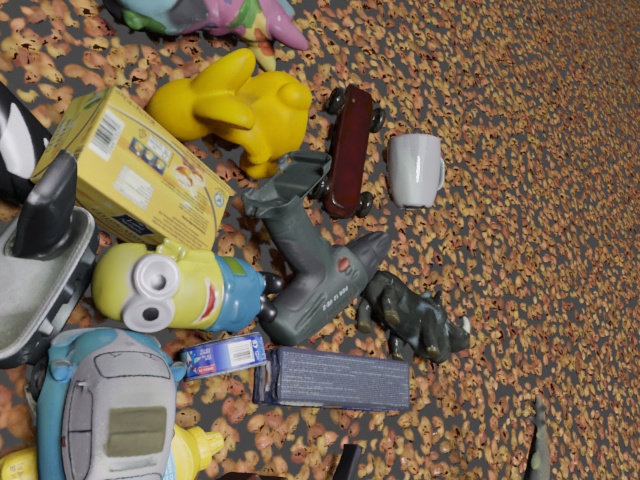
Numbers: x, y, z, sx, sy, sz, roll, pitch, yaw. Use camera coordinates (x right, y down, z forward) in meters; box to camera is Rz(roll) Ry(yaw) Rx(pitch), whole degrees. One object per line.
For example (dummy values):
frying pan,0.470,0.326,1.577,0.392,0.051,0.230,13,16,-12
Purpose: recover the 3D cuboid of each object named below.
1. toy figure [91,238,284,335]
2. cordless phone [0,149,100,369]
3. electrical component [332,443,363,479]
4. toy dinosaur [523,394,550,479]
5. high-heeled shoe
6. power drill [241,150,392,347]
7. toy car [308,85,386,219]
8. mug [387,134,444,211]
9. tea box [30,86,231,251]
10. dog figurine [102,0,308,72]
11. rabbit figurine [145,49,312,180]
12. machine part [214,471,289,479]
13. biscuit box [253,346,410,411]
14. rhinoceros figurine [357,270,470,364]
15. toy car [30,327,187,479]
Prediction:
toy figure,-0.121,0.049,0.503,0.180,0.089,0.082,9,73,-50
cordless phone,-0.225,0.020,0.412,0.088,0.184,0.146,30,58,-16
electrical component,0.030,0.297,0.607,0.047,0.075,0.119,39,52,-22
toy dinosaur,0.214,0.417,0.621,0.198,0.105,0.471,30,72,-51
high-heeled shoe,-0.294,-0.155,0.486,0.145,0.086,0.248,1,81,-40
power drill,-0.001,-0.002,0.643,0.232,0.086,0.207,-46,138,-31
toy car,0.038,-0.124,0.759,0.089,0.053,0.202,17,69,-22
mug,0.151,-0.099,0.832,0.109,0.081,0.107,10,81,-44
tea box,-0.173,-0.053,0.523,0.169,0.068,0.098,47,49,-46
dog figurine,-0.122,-0.274,0.646,0.219,0.108,0.191,36,56,-28
rabbit figurine,-0.105,-0.138,0.603,0.173,0.162,0.121,0,88,-21
machine part,-0.076,0.315,0.512,0.179,0.056,0.179,15,69,-43
biscuit box,0.020,0.171,0.646,0.202,0.059,0.063,16,66,-34
rhinoceros figurine,0.134,0.113,0.754,0.190,0.073,0.112,35,47,-24
toy car,-0.158,0.140,0.409,0.109,0.103,0.161,12,64,-34
